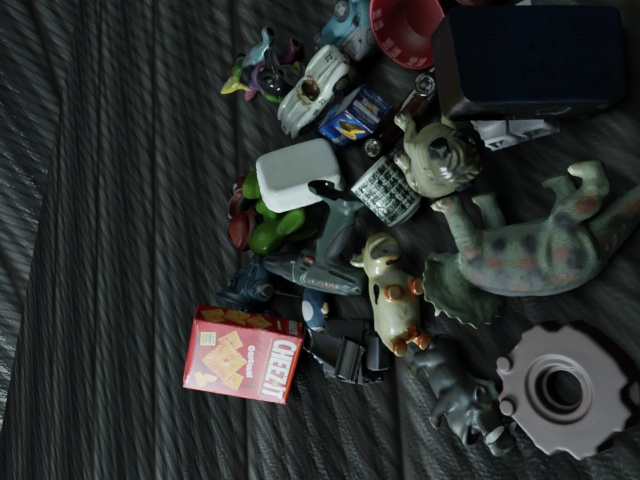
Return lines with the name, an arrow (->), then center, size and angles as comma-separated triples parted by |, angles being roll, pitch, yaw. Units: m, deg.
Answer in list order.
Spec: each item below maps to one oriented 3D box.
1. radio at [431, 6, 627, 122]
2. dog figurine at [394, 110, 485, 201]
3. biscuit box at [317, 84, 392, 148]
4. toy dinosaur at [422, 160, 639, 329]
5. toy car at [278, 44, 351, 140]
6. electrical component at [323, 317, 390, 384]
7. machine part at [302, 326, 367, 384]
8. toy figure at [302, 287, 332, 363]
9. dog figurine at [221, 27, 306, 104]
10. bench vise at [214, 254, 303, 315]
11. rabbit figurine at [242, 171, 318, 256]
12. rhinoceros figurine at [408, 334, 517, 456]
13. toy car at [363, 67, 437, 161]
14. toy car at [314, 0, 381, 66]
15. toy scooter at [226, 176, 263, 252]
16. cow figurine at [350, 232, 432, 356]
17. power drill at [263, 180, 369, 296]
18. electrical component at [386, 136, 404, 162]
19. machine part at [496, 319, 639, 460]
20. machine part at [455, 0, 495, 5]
radio -> 0.267, -0.224, 0.689 | 0.073, 0.230, 0.131 | 127, 139, -81
dog figurine -> 0.180, -0.098, 0.784 | 0.121, 0.172, 0.191 | -20, 34, 11
biscuit box -> 0.054, -0.215, 0.958 | 0.059, 0.063, 0.203 | -56, 12, -6
toy dinosaur -> 0.288, 0.011, 0.721 | 0.405, 0.131, 0.192 | -14, 88, 41
toy car -> -0.015, -0.281, 1.035 | 0.201, 0.056, 0.073 | -47, 68, 33
electrical component -> 0.067, 0.197, 0.969 | 0.134, 0.058, 0.115 | -8, 82, 47
machine part -> 0.022, 0.197, 0.948 | 0.139, 0.039, 0.084 | 20, 105, 45
toy figure -> -0.004, 0.165, 1.051 | 0.064, 0.058, 0.154 | 117, 150, -80
dog figurine -> -0.135, -0.361, 1.219 | 0.219, 0.108, 0.191 | -28, 69, 46
bench vise -> -0.162, 0.151, 1.157 | 0.224, 0.128, 0.240 | 9, 74, 54
rabbit figurine -> -0.083, -0.044, 1.117 | 0.159, 0.121, 0.170 | 7, 76, 26
rhinoceros figurine -> 0.215, 0.232, 0.803 | 0.112, 0.073, 0.190 | -45, 53, 21
toy car -> 0.147, -0.213, 0.914 | 0.053, 0.089, 0.202 | 43, 119, 3
toy car -> 0.067, -0.383, 1.009 | 0.161, 0.109, 0.103 | -35, 79, 49
toy scooter -> -0.157, -0.070, 1.227 | 0.135, 0.075, 0.184 | -21, 66, 43
cow figurine -> 0.116, 0.081, 0.889 | 0.127, 0.085, 0.194 | -163, 60, -66
power drill -> -0.002, -0.003, 0.995 | 0.232, 0.086, 0.207 | 21, 107, 25
electrical component -> 0.159, -0.162, 0.908 | 0.094, 0.063, 0.021 | -41, 57, 35
machine part -> 0.320, 0.192, 0.702 | 0.179, 0.056, 0.179 | -7, 80, 45
machine part -> 0.179, -0.440, 0.820 | 0.087, 0.201, 0.202 | -57, 50, 26
